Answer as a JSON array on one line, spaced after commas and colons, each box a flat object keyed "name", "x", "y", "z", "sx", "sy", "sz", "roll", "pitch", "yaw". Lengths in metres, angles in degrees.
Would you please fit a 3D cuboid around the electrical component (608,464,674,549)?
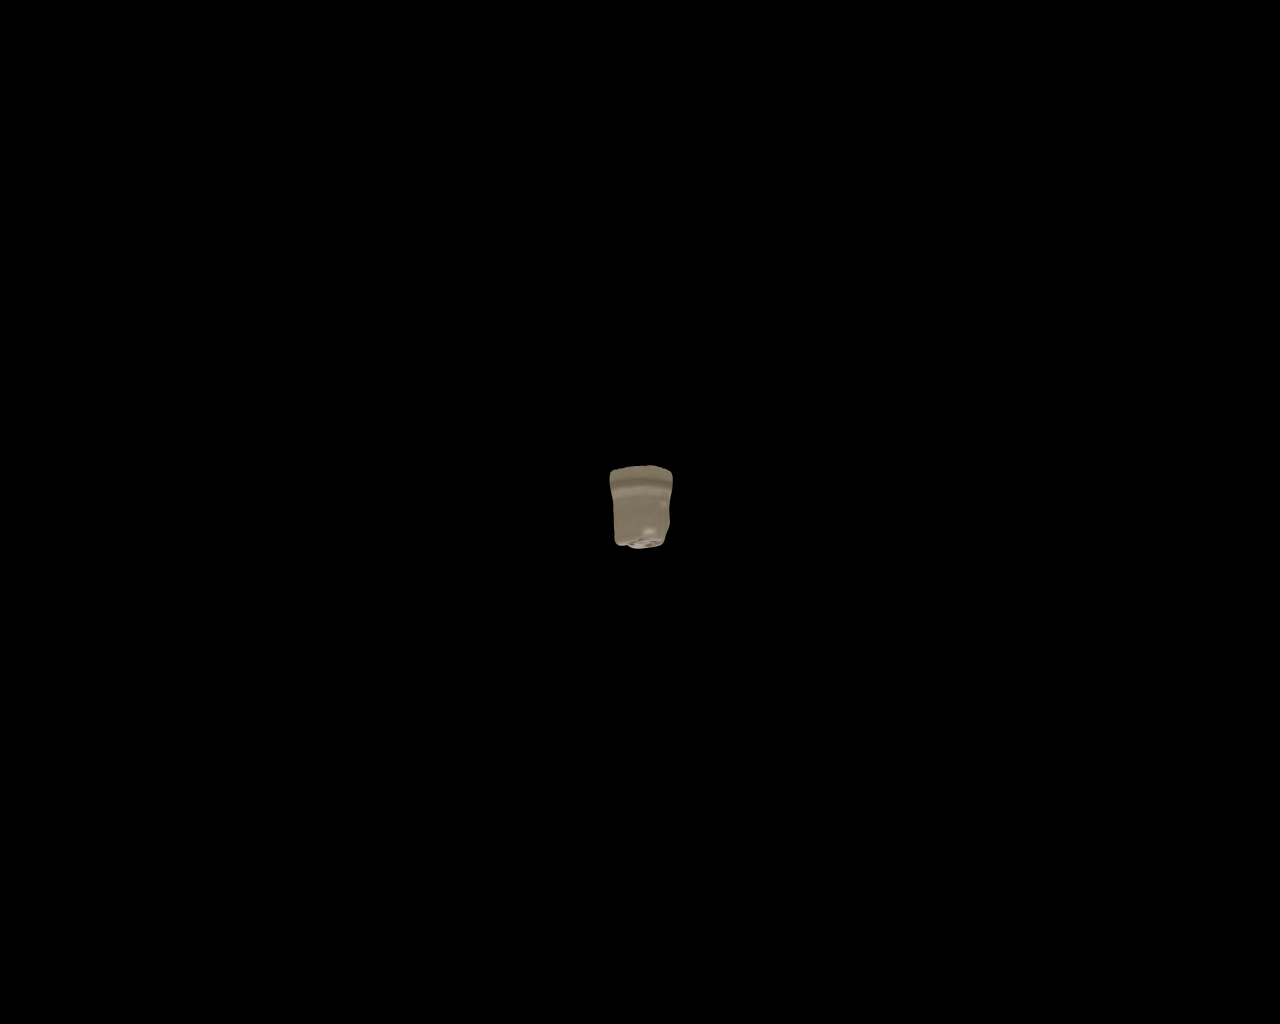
[{"name": "electrical component", "x": 0.001, "y": -0.003, "z": 0.650, "sx": 0.040, "sy": 0.046, "sz": 0.040, "roll": 0, "pitch": -9, "yaw": 0}]
